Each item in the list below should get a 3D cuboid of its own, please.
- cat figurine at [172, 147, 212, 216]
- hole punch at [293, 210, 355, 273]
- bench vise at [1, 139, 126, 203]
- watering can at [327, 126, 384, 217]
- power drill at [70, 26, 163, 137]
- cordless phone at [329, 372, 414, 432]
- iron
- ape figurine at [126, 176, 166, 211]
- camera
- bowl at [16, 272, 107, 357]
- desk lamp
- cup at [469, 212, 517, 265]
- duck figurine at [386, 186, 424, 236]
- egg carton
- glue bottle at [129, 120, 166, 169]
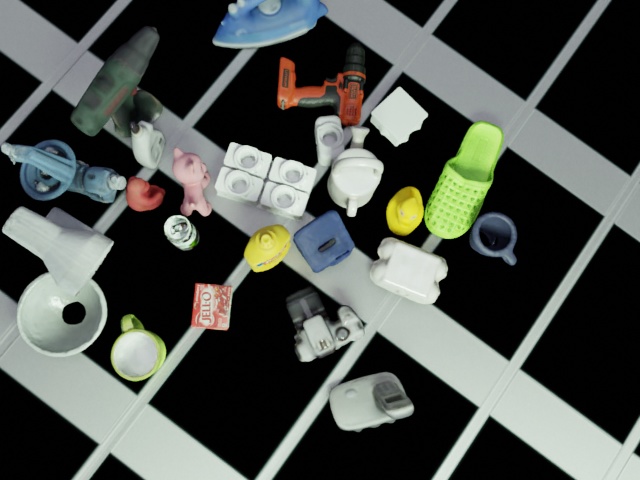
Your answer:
[{"bbox_3d":[-0.259,-0.119,1.147,0.067,0.117,0.128,-6,81,-4],"label":"cat figurine"},{"bbox_3d":[0.011,0.004,1.159,0.109,0.091,0.101,-33,84,-8],"label":"hole punch"},{"bbox_3d":[-0.484,-0.143,1.085,0.207,0.219,0.121,-8,81,-5],"label":"bench vise"},{"bbox_3d":[0.069,-0.138,1.133,0.101,0.194,0.173,-16,82,-6],"label":"watering can"},{"bbox_3d":[-0.378,-0.288,1.120,0.075,0.208,0.230,37,81,3],"label":"power drill"},{"bbox_3d":[0.097,0.309,1.069,0.147,0.185,0.094,-17,82,-6],"label":"cordless phone"},{"bbox_3d":[-0.113,-0.493,1.204,0.258,0.141,0.118,-25,83,-7],"label":"iron"},{"bbox_3d":[-0.359,-0.099,1.151,0.076,0.092,0.078,-36,85,-8],"label":"ape figurine"},{"bbox_3d":[0.000,0.156,1.129,0.143,0.100,0.137,-24,83,-7],"label":"camera"},{"bbox_3d":[-0.489,0.142,1.113,0.167,0.074,0.167,1,81,-4],"label":"bowl"},{"bbox_3d":[-0.476,0.013,1.064,0.203,0.213,0.118,31,80,2],"label":"desk lamp"},{"bbox_3d":[0.354,0.005,1.180,0.092,0.095,0.118,-34,84,-8],"label":"cup"},{"bbox_3d":[0.182,-0.065,1.184,0.077,0.086,0.105,19,80,0],"label":"duck figurine"},{"bbox_3d":[0.181,0.064,1.172,0.150,0.069,0.107,21,80,0],"label":"egg carton"},{"bbox_3d":[-0.346,-0.199,1.126,0.037,0.173,0.078,17,80,0],"label":"glue bottle"}]
